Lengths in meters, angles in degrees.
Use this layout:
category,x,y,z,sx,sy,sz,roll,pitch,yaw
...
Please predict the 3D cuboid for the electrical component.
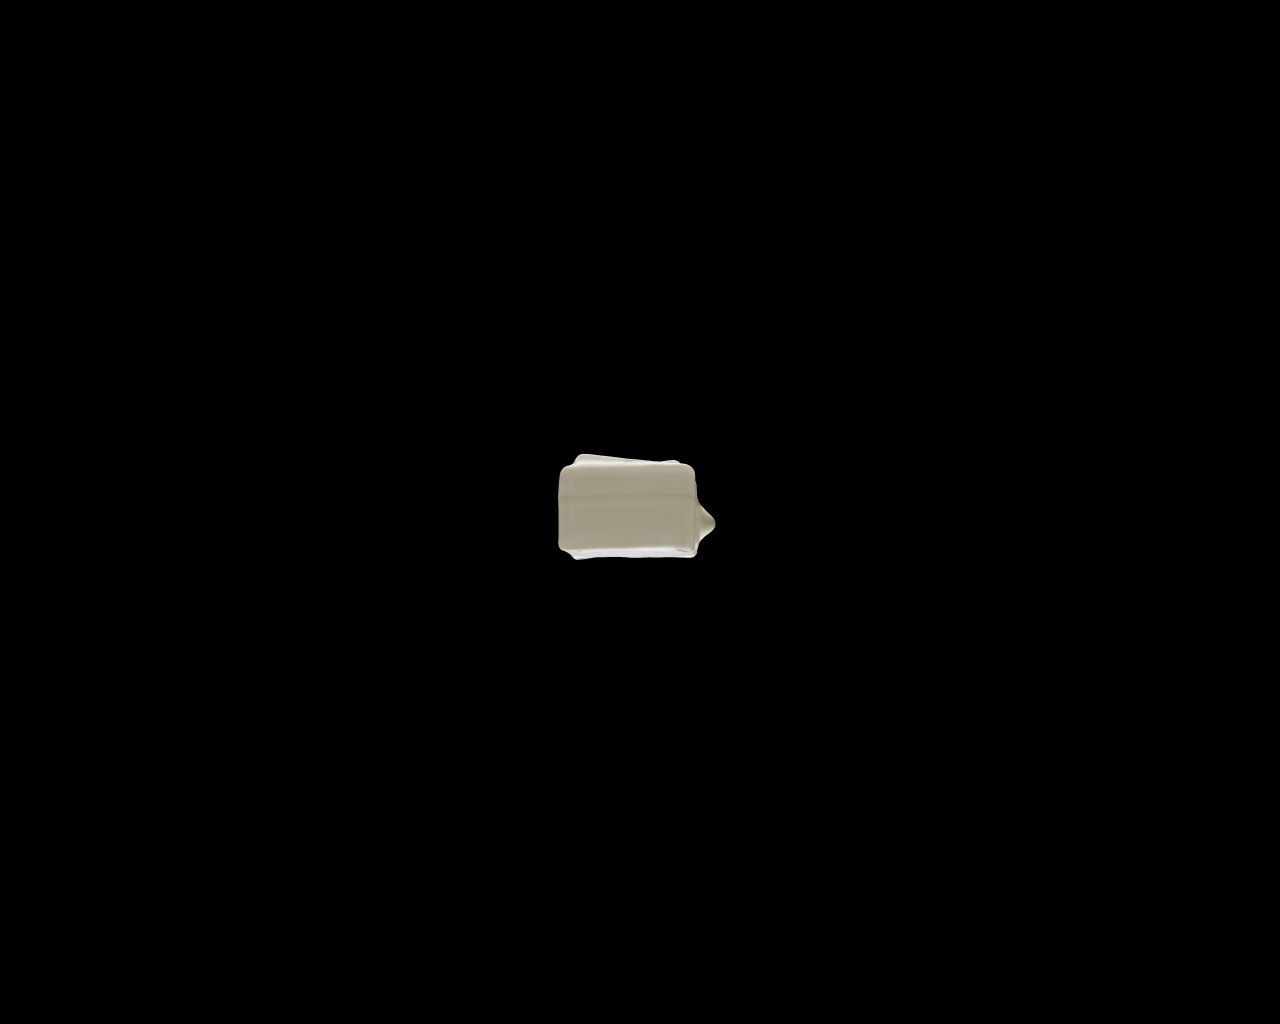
category,x,y,z,sx,sy,sz,roll,pitch,yaw
electrical component,0.001,-0.003,0.650,0.096,0.061,0.061,-1,-7,5
